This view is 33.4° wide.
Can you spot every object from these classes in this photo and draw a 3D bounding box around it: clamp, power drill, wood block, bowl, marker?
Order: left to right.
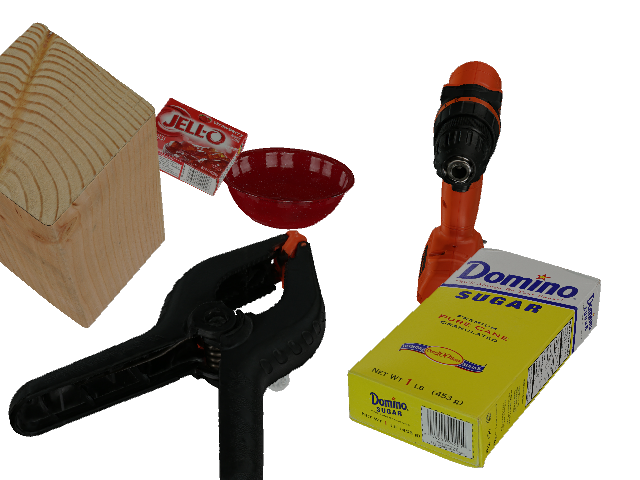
[{"bbox_3d":[-0.161,-0.030,0.669,0.090,0.090,0.206,37,-19,7],"label":"wood block"},{"bbox_3d":[-0.042,0.056,0.490,0.120,0.039,0.171,29,48,23],"label":"clamp"},{"bbox_3d":[-0.049,0.090,0.895,0.020,0.020,0.121,0,20,-17],"label":"marker"},{"bbox_3d":[-0.042,-0.057,1.279,0.162,0.055,0.162,4,26,-2],"label":"bowl"},{"bbox_3d":[0.117,-0.037,0.889,0.057,0.188,0.184,10,32,9],"label":"power drill"}]

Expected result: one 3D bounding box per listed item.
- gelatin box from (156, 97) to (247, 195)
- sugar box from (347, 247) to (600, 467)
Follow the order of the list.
[{"bbox_3d":[-0.128,-0.094,1.057,0.089,0.073,0.030,26,-41,2],"label":"gelatin box"},{"bbox_3d":[0.104,0.068,0.692,0.093,0.048,0.175,17,38,31],"label":"sugar box"}]
